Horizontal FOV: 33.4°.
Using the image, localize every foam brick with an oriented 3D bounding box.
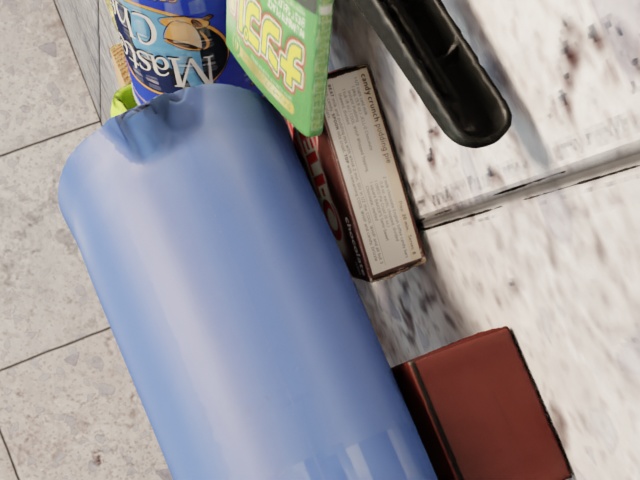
[{"bbox_3d":[0.074,0.086,0.510,0.053,0.051,0.078,129,119,-78],"label":"foam brick"}]

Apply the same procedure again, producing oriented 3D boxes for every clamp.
[{"bbox_3d":[0.004,-0.148,0.404,0.210,0.036,0.164,46,151,40],"label":"clamp"}]

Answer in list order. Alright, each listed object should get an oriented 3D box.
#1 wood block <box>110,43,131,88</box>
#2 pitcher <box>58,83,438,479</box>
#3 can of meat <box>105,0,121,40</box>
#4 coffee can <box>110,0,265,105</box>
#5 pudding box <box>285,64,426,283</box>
[{"bbox_3d":[-0.117,-0.089,0.956,0.206,0.090,0.091,90,156,-60],"label":"wood block"},{"bbox_3d":[-0.033,0.054,0.540,0.145,0.148,0.243,-52,50,35],"label":"pitcher"},{"bbox_3d":[-0.107,-0.163,0.800,0.057,0.084,0.102,111,137,-72],"label":"can of meat"},{"bbox_3d":[-0.076,-0.150,0.646,0.140,0.102,0.103,84,161,-50],"label":"coffee can"},{"bbox_3d":[0.014,-0.036,0.594,0.090,0.039,0.113,-170,60,-76],"label":"pudding box"}]
